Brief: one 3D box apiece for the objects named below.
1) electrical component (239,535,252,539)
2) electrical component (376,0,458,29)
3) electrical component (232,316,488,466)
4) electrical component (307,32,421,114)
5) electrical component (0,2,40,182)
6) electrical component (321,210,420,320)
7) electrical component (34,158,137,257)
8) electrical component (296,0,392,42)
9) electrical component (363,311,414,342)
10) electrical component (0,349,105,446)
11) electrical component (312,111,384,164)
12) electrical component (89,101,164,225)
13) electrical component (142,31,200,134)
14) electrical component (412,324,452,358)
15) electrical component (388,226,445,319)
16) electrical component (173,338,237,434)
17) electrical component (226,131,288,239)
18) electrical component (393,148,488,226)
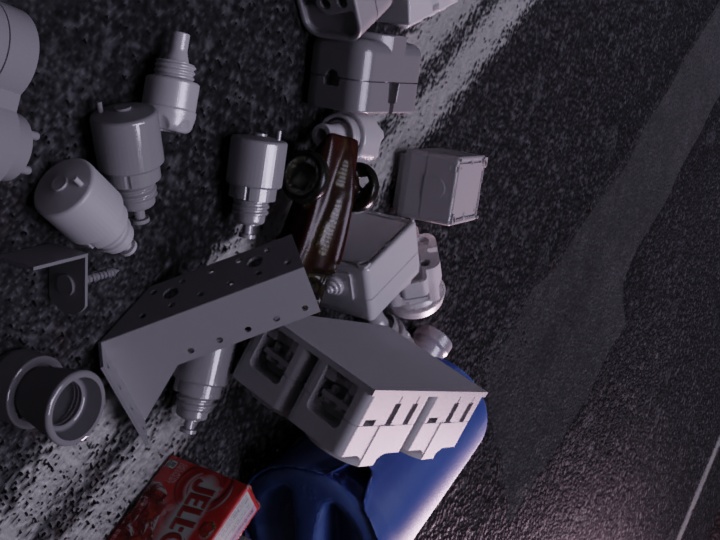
[{"bbox_3d":[-0.102,0.248,0.826,0.096,0.061,0.061,-37,135,-46],"label":"electrical component"},{"bbox_3d":[0.040,-0.248,0.862,0.100,0.048,0.099,-38,134,-47],"label":"electrical component"},{"bbox_3d":[0.003,0.088,0.797,0.186,0.105,0.060,12,108,-60],"label":"electrical component"},{"bbox_3d":[0.005,-0.155,0.837,0.095,0.054,0.059,-13,114,-57],"label":"electrical component"},{"bbox_3d":[-0.192,-0.066,0.544,0.074,0.052,0.138,12,92,-60],"label":"electrical component"},{"bbox_3d":[0.000,0.000,0.890,0.096,0.062,0.061,-45,138,-42],"label":"electrical component"},{"bbox_3d":[-0.156,-0.032,0.631,0.040,0.040,0.078,-64,148,-19],"label":"electrical component"},{"bbox_3d":[-0.013,-0.222,0.777,0.059,0.054,0.095,-52,143,-36],"label":"electrical component"},{"bbox_3d":[0.020,0.058,0.968,0.048,0.048,0.062,-54,137,-33],"label":"electrical component"},{"bbox_3d":[-0.182,0.072,0.619,0.045,0.055,0.045,-32,129,-50],"label":"electrical component"},{"bbox_3d":[-0.013,-0.104,0.841,0.062,0.043,0.043,-4,106,-57],"label":"electrical component"},{"bbox_3d":[-0.138,-0.065,0.648,0.040,0.040,0.078,-37,133,-47],"label":"electrical component"},{"bbox_3d":[-0.116,-0.117,0.669,0.035,0.035,0.061,6,95,-60],"label":"electrical component"},{"bbox_3d":[0.062,0.082,1.056,0.046,0.040,0.040,-55,145,-23],"label":"electrical component"},{"bbox_3d":[0.047,0.007,0.970,0.078,0.058,0.057,-97,177,-48],"label":"electrical component"},{"bbox_3d":[-0.112,0.076,0.754,0.040,0.040,0.078,9,95,-60],"label":"electrical component"},{"bbox_3d":[-0.075,-0.061,0.758,0.040,0.040,0.078,-9,111,-58],"label":"electrical component"},{"bbox_3d":[0.075,-0.079,0.990,0.096,0.061,0.061,-16,117,-65],"label":"electrical component"}]
